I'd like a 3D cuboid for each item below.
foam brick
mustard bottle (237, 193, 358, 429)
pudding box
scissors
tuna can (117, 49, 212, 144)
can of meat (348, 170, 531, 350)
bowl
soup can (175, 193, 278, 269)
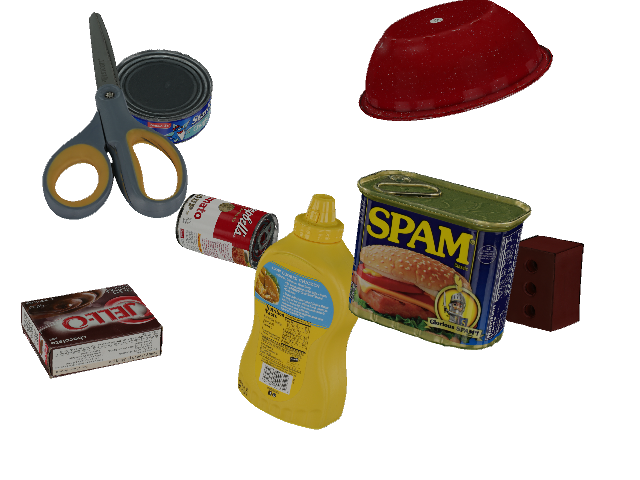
[{"bbox_3d":[0.210,0.040,1.000,0.053,0.078,0.051,13,20,42],"label":"foam brick"},{"bbox_3d":[-0.013,0.054,0.890,0.096,0.192,0.058,22,22,32],"label":"mustard bottle"},{"bbox_3d":[-0.219,0.085,1.020,0.113,0.039,0.090,-12,30,-28],"label":"pudding box"},{"bbox_3d":[-0.152,-0.080,0.693,0.096,0.016,0.202,-22,53,-20],"label":"scissors"},{"bbox_3d":[-0.135,-0.121,0.904,0.086,0.086,0.034,0,-39,-8],"label":"tuna can"},{"bbox_3d":[0.068,0.011,0.646,0.102,0.084,0.057,18,23,28],"label":"can of meat"},{"bbox_3d":[0.102,-0.154,0.866,0.162,0.055,0.162,-15,24,7],"label":"bowl"},{"bbox_3d":[-0.109,-0.011,1.246,0.102,0.068,0.068,16,6,21],"label":"soup can"}]
